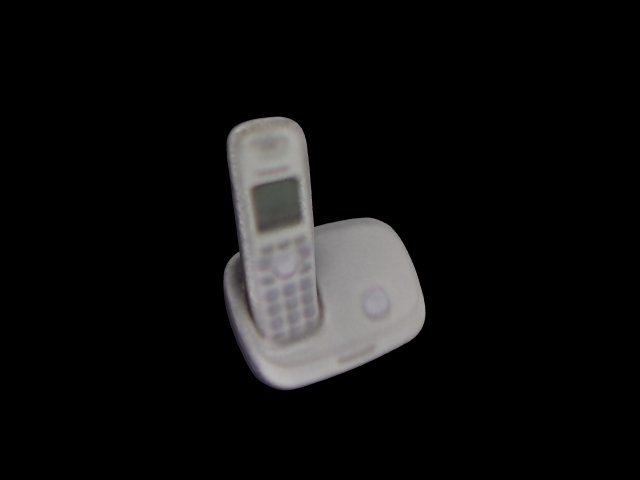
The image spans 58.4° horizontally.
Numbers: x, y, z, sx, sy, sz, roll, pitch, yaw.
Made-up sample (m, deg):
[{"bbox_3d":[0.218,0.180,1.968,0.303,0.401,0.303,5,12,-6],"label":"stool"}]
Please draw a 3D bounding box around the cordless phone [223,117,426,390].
[{"bbox_3d":[0.004,0.001,0.400,0.148,0.185,0.093,-18,35,-26],"label":"cordless phone"}]
